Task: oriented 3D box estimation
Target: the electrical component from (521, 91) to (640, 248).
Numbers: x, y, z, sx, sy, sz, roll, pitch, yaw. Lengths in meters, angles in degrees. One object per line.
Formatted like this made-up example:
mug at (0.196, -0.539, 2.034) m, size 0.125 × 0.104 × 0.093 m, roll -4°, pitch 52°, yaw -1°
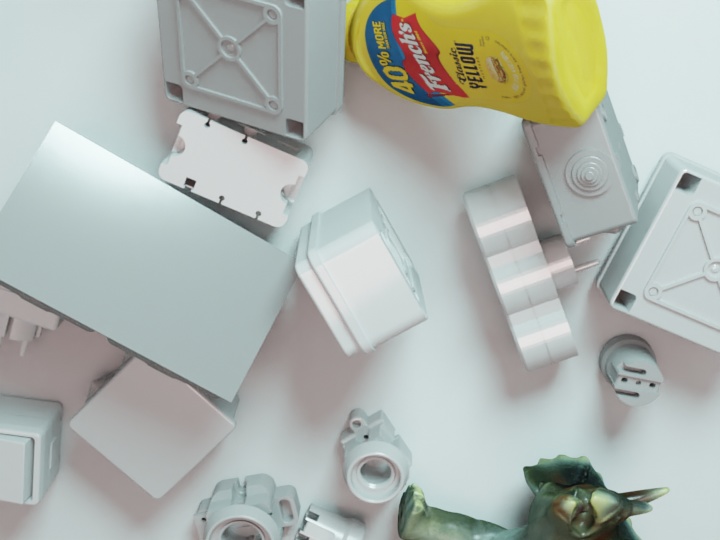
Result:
electrical component at (0.146, -0.074, 0.699) m, size 0.048 × 0.099 × 0.099 m, roll -17°, pitch 107°, yaw 21°

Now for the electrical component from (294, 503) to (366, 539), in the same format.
electrical component at (-0.024, 0.204, 0.827) m, size 0.046 × 0.040 × 0.040 m, roll 25°, pitch 107°, yaw -1°

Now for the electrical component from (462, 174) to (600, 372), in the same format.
electrical component at (0.129, -0.002, 0.746) m, size 0.074 × 0.052 × 0.138 m, roll -20°, pitch 106°, yaw 8°

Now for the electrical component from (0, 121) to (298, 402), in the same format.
electrical component at (-0.148, -0.001, 0.724) m, size 0.186 × 0.060 × 0.105 m, roll 30°, pitch 76°, yaw -12°

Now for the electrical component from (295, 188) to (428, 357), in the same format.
electrical component at (0.000, 0.000, 0.719) m, size 0.057 × 0.113 × 0.078 m, roll -28°, pitch 105°, yaw 8°

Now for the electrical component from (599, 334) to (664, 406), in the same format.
electrical component at (0.195, 0.073, 0.772) m, size 0.040 × 0.046 × 0.040 m, roll 1°, pitch 108°, yaw 2°

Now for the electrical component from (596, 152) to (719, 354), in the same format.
electrical component at (0.237, -0.009, 0.738) m, size 0.109 × 0.056 × 0.108 m, roll 23°, pitch 108°, yaw -5°

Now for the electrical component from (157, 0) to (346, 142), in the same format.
electrical component at (-0.067, -0.149, 0.669) m, size 0.109 × 0.056 × 0.108 m, roll 19°, pitch 133°, yaw 18°

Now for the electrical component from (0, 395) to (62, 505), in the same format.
electrical component at (-0.277, 0.132, 0.799) m, size 0.096 × 0.061 × 0.061 m, roll 8°, pitch 108°, yaw -1°

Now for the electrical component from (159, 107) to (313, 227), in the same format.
electrical component at (-0.082, -0.074, 0.727) m, size 0.089 × 0.055 × 0.050 m, roll 23°, pitch 108°, yaw -5°

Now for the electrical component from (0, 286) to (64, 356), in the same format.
electrical component at (-0.243, 0.025, 0.770) m, size 0.066 × 0.047 × 0.076 m, roll 18°, pitch 108°, yaw -4°

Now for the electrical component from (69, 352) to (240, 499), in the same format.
electrical component at (-0.148, 0.104, 0.792) m, size 0.100 × 0.048 × 0.100 m, roll 43°, pitch 104°, yaw -11°

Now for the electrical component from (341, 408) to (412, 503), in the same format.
electrical component at (0.012, 0.141, 0.795) m, size 0.048 × 0.055 × 0.066 m, roll -31°, pitch 105°, yaw 11°

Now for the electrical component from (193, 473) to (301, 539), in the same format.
electrical component at (-0.087, 0.194, 0.815) m, size 0.078 × 0.057 × 0.058 m, roll -11°, pitch 108°, yaw 5°
